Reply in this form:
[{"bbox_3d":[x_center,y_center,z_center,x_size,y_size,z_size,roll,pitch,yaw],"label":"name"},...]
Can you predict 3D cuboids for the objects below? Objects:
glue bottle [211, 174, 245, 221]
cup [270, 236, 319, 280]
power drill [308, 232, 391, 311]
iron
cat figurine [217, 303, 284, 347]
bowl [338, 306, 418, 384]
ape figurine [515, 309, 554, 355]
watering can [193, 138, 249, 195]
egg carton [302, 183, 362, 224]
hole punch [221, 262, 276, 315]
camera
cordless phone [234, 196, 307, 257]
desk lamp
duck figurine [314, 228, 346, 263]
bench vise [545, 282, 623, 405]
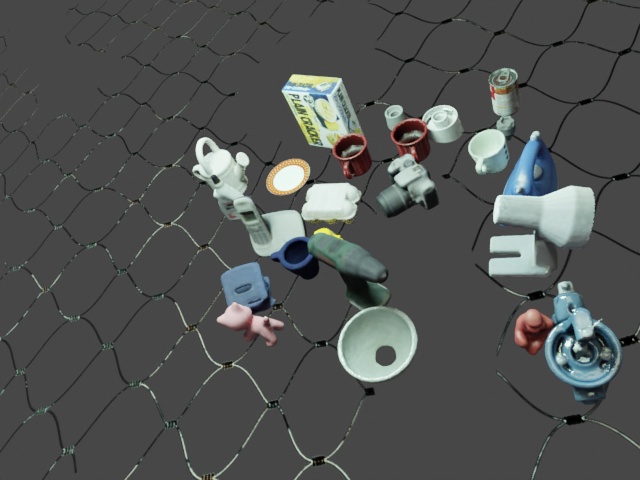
[{"bbox_3d":[-0.247,-0.117,1.528,0.078,0.174,0.037,-14,51,14],"label":"glue bottle"},{"bbox_3d":[-0.052,0.054,1.367,0.117,0.095,0.091,-7,53,19],"label":"cup"},{"bbox_3d":[0.079,0.073,1.220,0.228,0.209,0.076,30,72,37],"label":"power drill"},{"bbox_3d":[0.463,-0.153,1.261,0.118,0.142,0.258,7,59,28],"label":"iron"},{"bbox_3d":[-0.162,0.184,1.304,0.127,0.118,0.067,3,57,26],"label":"cat figurine"},{"bbox_3d":[0.125,0.225,1.175,0.167,0.075,0.167,-12,52,16],"label":"bowl"},{"bbox_3d":[0.404,0.164,1.086,0.077,0.092,0.076,-17,51,12],"label":"ape figurine"},{"bbox_3d":[-0.279,-0.207,1.595,0.172,0.195,0.100,-22,50,8],"label":"watering can"},{"bbox_3d":[0.030,-0.090,1.454,0.150,0.070,0.107,-1,56,23],"label":"egg carton"},{"bbox_3d":[-0.173,0.120,1.374,0.108,0.091,0.101,-21,50,9],"label":"hole punch"},{"bbox_3d":[0.197,-0.128,1.387,0.137,0.101,0.143,-31,49,0],"label":"camera"},{"bbox_3d":[-0.122,-0.045,1.411,0.147,0.185,0.094,-12,52,16],"label":"cordless phone"},{"bbox_3d":[0.427,-0.015,1.127,0.202,0.214,0.118,-3,55,22],"label":"desk lamp"},{"bbox_3d":[0.013,0.005,1.380,0.104,0.086,0.077,6,58,27],"label":"duck figurine"},{"bbox_3d":[0.435,0.157,0.992,0.121,0.220,0.207,-25,49,5],"label":"bench vise"}]
